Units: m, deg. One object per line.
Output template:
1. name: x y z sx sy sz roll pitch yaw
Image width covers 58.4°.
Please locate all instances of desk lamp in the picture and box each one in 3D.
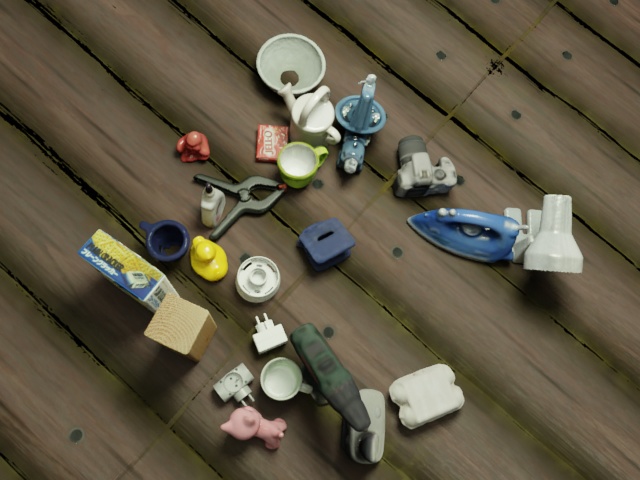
1. desk lamp: 0.495 -0.005 1.279 0.118 0.213 0.203 4 73 -5

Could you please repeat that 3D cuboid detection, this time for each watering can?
1. watering can: -0.024 -0.288 1.313 0.173 0.194 0.101 20 73 0

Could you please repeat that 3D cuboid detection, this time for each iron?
1. iron: 0.338 -0.034 1.308 0.258 0.141 0.119 13 73 -3

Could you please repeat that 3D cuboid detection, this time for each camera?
1. camera: 0.244 -0.182 1.361 0.143 0.101 0.137 -5 74 -8

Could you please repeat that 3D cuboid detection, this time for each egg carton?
1. egg carton: 0.228 0.332 1.227 0.150 0.069 0.107 -20 77 -12

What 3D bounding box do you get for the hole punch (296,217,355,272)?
1. hole punch: 0.012 0.005 1.286 0.109 0.091 0.101 -28 79 -13

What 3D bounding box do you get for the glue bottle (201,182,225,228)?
1. glue bottle: -0.236 -0.087 1.242 0.037 0.173 0.078 15 73 -1

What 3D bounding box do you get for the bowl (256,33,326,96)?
1. bowl: -0.072 -0.417 1.408 0.167 0.074 0.167 2 74 -6

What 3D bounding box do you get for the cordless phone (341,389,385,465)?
1. cordless phone: 0.099 0.372 1.140 0.094 0.185 0.147 3 73 -5

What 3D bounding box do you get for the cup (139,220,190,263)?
1. cup: -0.336 0.005 1.245 0.117 0.095 0.092 31 73 3

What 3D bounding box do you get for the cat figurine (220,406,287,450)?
1. cat figurine: -0.131 0.375 1.149 0.128 0.117 0.067 19 73 0

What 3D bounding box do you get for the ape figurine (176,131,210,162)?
1. ape figurine: -0.289 -0.220 1.317 0.078 0.092 0.076 33 73 4

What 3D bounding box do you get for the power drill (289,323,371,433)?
1. power drill: 0.016 0.278 1.146 0.076 0.208 0.229 -32 79 -14

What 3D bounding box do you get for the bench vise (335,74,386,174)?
1. bench vise: 0.101 -0.262 1.306 0.121 0.219 0.207 -5 74 -8

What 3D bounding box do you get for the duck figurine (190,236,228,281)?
1. duck figurine: -0.245 0.037 1.251 0.077 0.086 0.104 -31 79 -14
